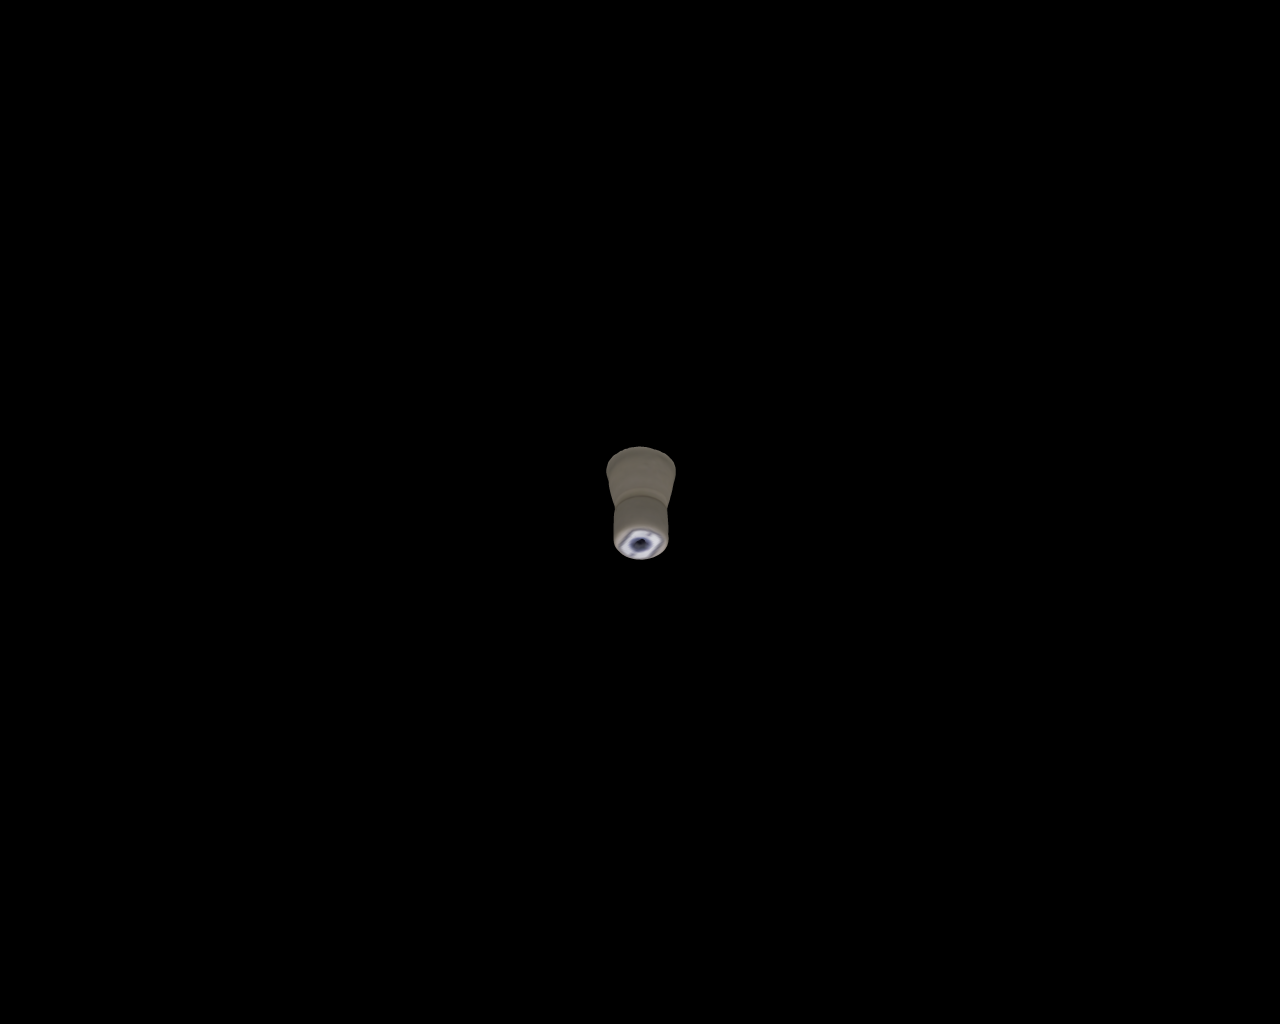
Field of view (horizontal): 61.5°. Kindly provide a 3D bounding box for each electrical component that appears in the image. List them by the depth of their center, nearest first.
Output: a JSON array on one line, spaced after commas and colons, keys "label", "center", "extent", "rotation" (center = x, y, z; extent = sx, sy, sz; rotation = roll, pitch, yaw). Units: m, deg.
[{"label": "electrical component", "center": [0.001, -0.003, 0.650], "extent": [0.044, 0.065, 0.044], "rotation": [0, -43, 0]}]
